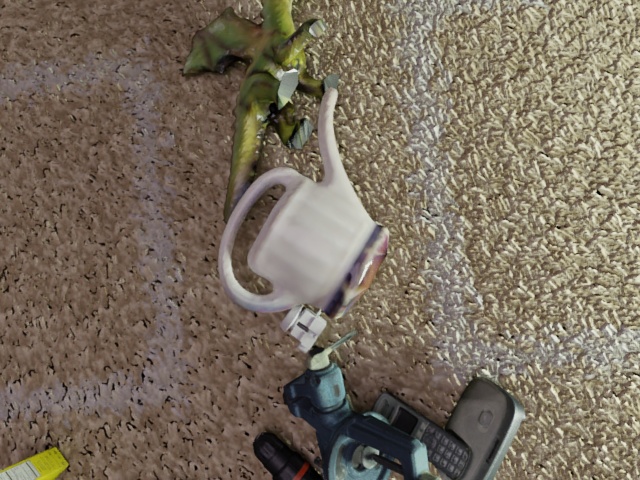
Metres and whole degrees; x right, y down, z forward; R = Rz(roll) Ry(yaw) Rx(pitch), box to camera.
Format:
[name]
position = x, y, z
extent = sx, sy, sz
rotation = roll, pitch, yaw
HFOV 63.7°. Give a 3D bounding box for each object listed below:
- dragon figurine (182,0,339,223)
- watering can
[dragon figurine]
position = -0.118, -0.253, 0.811
extent = 0.245, 0.410, 0.121
rotation = 33, 1, 27
[watering can]
position = 0.002, -0.038, 0.747
extent = 0.225, 0.349, 0.103
rotation = 32, -6, 3
